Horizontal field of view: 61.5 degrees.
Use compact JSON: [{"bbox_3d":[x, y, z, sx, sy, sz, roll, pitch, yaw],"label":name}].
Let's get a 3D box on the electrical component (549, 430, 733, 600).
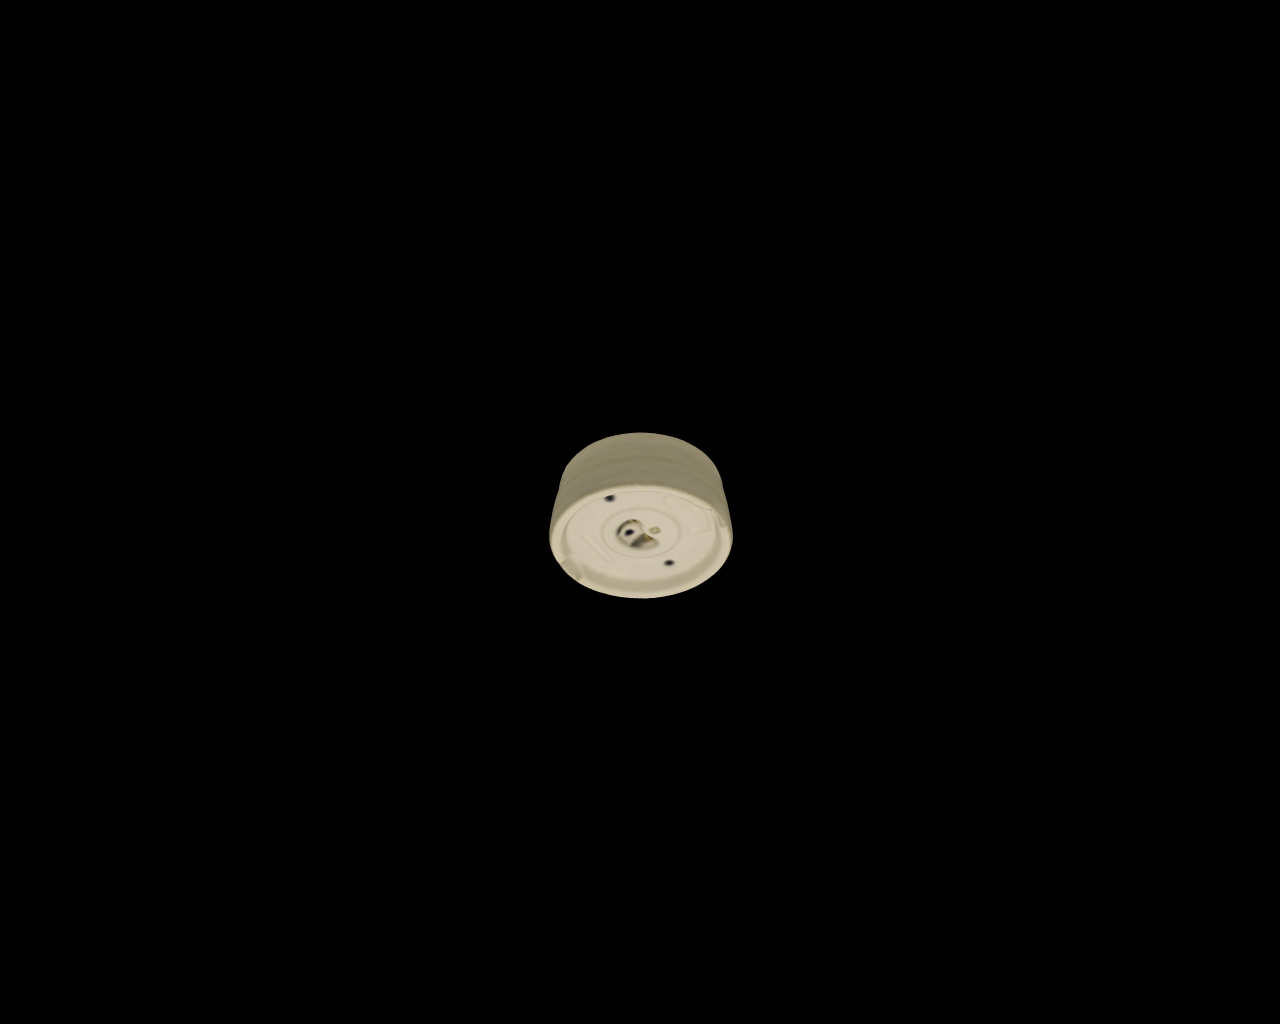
[{"bbox_3d":[0.001,-0.003,0.650,0.108,0.060,0.108,0,-41,0],"label":"electrical component"}]
